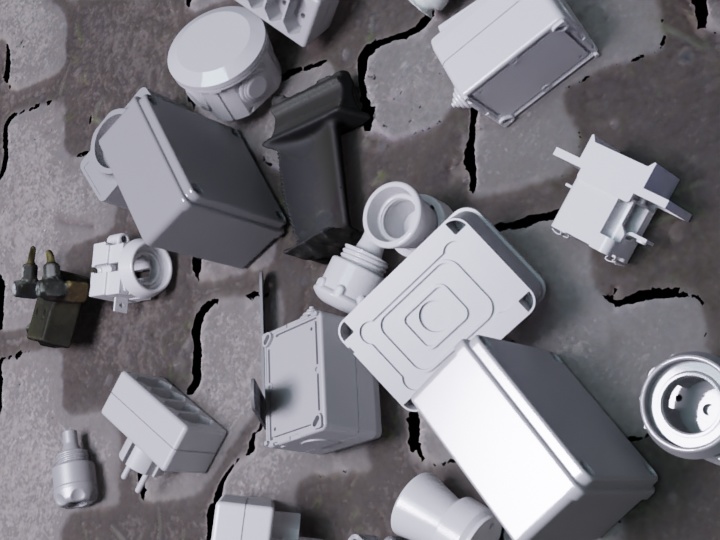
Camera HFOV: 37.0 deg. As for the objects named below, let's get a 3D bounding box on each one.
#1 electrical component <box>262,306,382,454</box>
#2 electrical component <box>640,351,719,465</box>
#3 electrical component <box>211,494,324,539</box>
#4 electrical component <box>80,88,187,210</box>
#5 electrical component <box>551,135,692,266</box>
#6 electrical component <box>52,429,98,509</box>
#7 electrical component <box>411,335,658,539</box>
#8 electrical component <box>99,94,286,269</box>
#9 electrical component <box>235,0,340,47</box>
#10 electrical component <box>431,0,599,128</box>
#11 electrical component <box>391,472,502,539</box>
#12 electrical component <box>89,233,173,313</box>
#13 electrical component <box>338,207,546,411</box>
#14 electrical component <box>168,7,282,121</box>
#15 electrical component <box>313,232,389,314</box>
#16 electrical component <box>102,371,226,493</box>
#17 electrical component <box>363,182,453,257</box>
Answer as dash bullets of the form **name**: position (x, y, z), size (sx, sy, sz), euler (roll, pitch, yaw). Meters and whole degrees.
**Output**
- **electrical component**: position (-0.024, 0.072, 0.729), size (0.062, 0.061, 0.096), euler (-25, 59, 42)
- **electrical component**: position (0.188, 0.076, 0.590), size (0.078, 0.057, 0.058), euler (21, 91, 36)
- **electrical component**: position (-0.061, 0.182, 0.729), size (0.076, 0.083, 0.047), euler (7, 81, -4)
- **electrical component**: position (-0.181, -0.097, 0.880), size (0.089, 0.056, 0.050), euler (-47, 58, 16)
- **electrical component**: position (0.152, -0.041, 0.651), size (0.081, 0.042, 0.063), euler (33, 99, 35)
- **electrical component**: position (-0.231, 0.159, 0.867), size (0.035, 0.035, 0.061), euler (-26, 63, 27)
- **electrical component**: position (0.101, 0.097, 0.613), size (0.056, 0.109, 0.108), euler (-48, 57, 18)
- **electrical component**: position (-0.124, -0.064, 0.803), size (0.056, 0.109, 0.108), euler (-42, 59, 22)
- **electrical component**: position (-0.049, -0.224, 0.818), size (0.083, 0.075, 0.047), euler (36, 141, 7)
- **electrical component**: position (0.094, -0.144, 0.702), size (0.096, 0.062, 0.061), euler (-37, 61, 22)
- **electrical component**: position (0.054, 0.158, 0.669), size (0.055, 0.045, 0.045), euler (26, 94, 35)
- **electrical component**: position (-0.185, 0.001, 0.867), size (0.055, 0.048, 0.066), euler (-8, 74, 40)
- **electrical component**: position (0.052, 0.024, 0.678), size (0.113, 0.057, 0.078), euler (-44, 86, 18)
- **electrical component**: position (-0.104, -0.160, 0.833), size (0.080, 0.051, 0.080), euler (-9, 57, 14)
- **electrical component**: position (0.000, 0.000, 0.743), size (0.048, 0.048, 0.062), euler (24, 86, 35)
- **electrical component**: position (-0.158, 0.131, 0.816), size (0.083, 0.047, 0.075), euler (33, 98, 35)
- **electrical component**: position (0.035, -0.031, 0.719), size (0.045, 0.055, 0.045), euler (-9, 74, 32)
